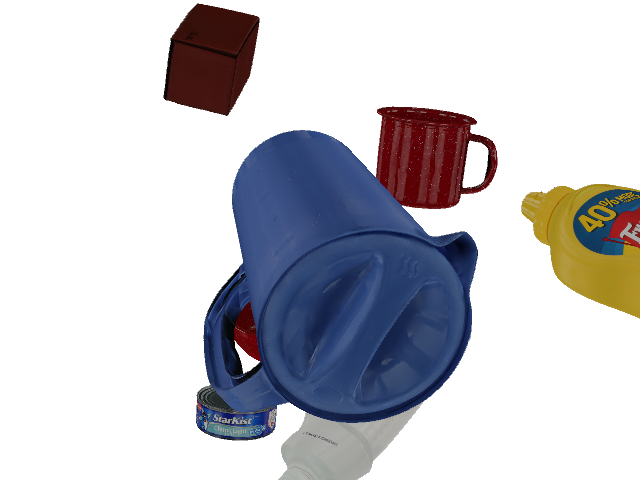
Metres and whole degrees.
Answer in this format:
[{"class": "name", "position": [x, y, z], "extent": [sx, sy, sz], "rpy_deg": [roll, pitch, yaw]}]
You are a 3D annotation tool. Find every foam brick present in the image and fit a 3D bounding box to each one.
[{"class": "foam brick", "position": [-0.083, -0.140, 0.815], "extent": [0.053, 0.051, 0.078], "rpy_deg": [14, 34, 3]}]

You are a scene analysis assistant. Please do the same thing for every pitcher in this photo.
[{"class": "pitcher", "position": [-0.004, 0.014, 0.743], "extent": [0.149, 0.145, 0.243], "rpy_deg": [6, 22, -15]}]

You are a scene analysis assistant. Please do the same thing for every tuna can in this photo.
[{"class": "tuna can", "position": [-0.088, 0.180, 1.125], "extent": [0.086, 0.034, 0.086], "rpy_deg": [4, 12, -1]}]

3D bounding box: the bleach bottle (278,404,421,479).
[{"class": "bleach bottle", "position": [0.036, 0.137, 0.949], "extent": [0.103, 0.068, 0.250], "rpy_deg": [7, 39, 37]}]

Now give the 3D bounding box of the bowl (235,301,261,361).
[{"class": "bowl", "position": [-0.049, 0.113, 1.352], "extent": [0.162, 0.055, 0.162], "rpy_deg": [6, 22, -3]}]

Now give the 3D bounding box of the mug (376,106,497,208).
[{"class": "mug", "position": [0.106, -0.075, 0.994], "extent": [0.117, 0.081, 0.093], "rpy_deg": [9, 15, 14]}]

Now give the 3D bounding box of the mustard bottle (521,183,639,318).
[{"class": "mustard bottle", "position": [0.202, 0.009, 0.661], "extent": [0.096, 0.058, 0.192], "rpy_deg": [-28, 37, -29]}]
